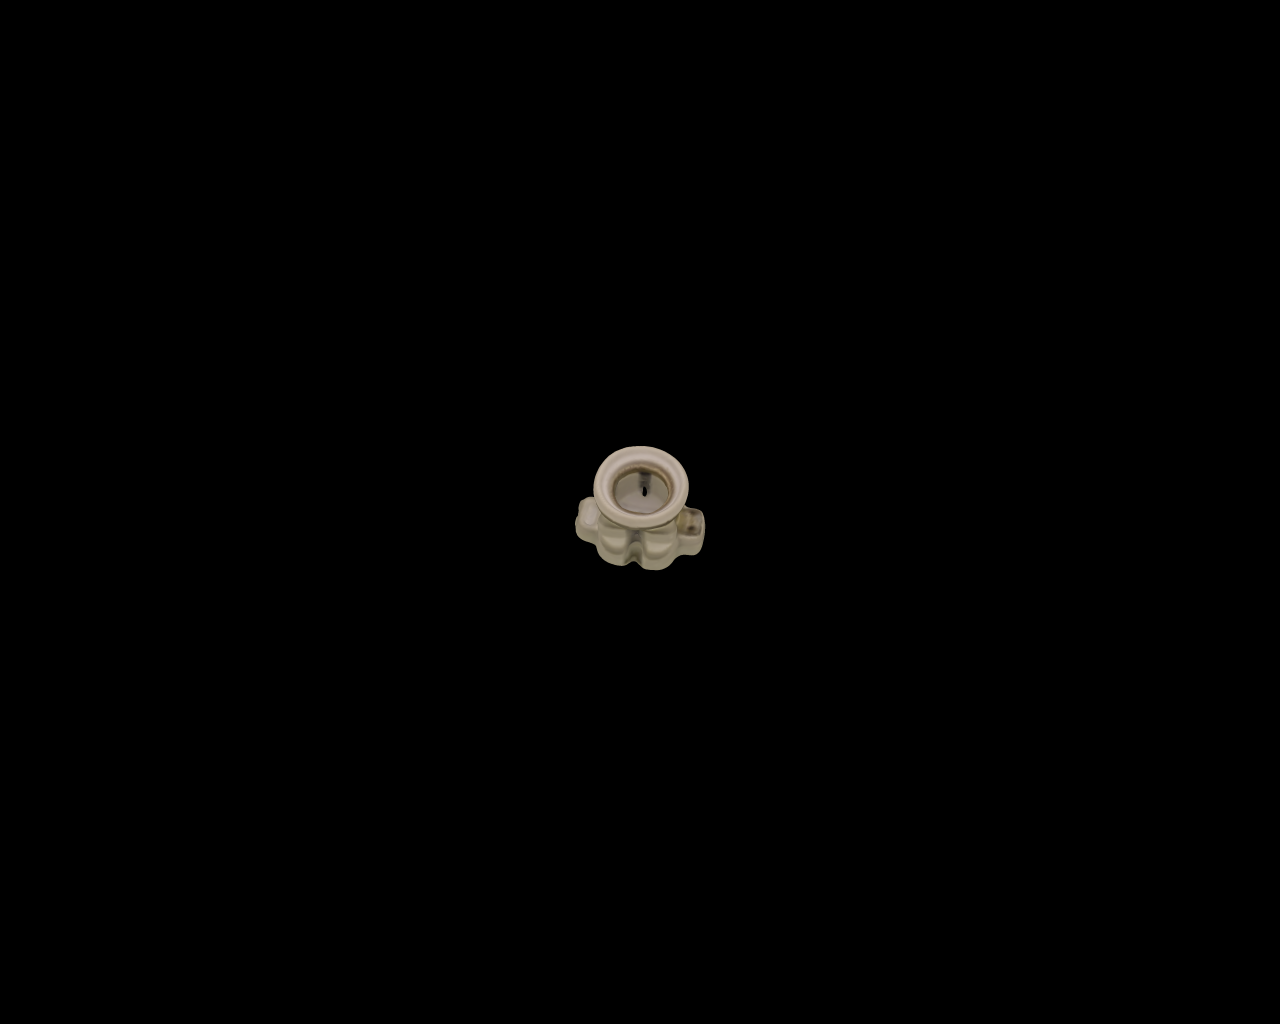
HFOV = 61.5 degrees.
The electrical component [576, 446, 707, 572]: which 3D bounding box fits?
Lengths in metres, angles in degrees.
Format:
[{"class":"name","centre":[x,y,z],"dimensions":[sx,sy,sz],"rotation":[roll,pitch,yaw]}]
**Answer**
[{"class":"electrical component","centre":[0.001,-0.003,0.650],"dimensions":[0.078,0.058,0.056],"rotation":[8,-33,5]}]
